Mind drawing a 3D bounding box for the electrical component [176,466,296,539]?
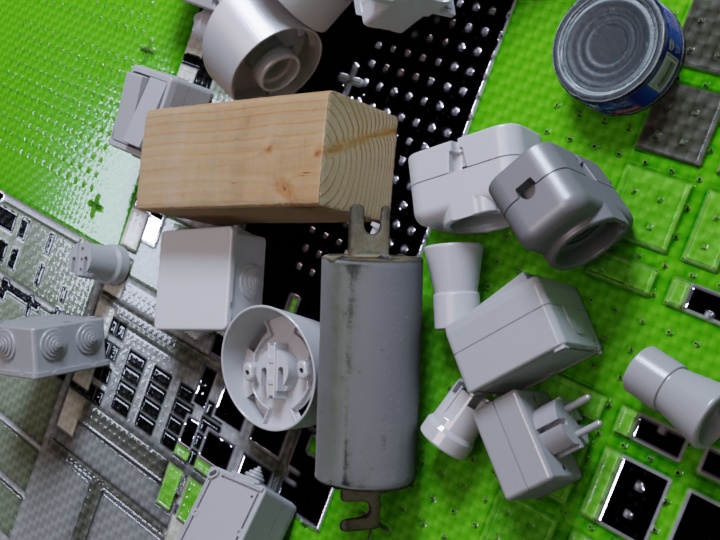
[{"bbox_3d":[-0.098,0.207,0.876,0.062,0.061,0.096,13,70,37],"label":"electrical component"}]

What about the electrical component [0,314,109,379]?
[{"bbox_3d":[-0.304,0.071,1.037,0.100,0.100,0.048,2,96,38],"label":"electrical component"}]

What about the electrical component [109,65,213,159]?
[{"bbox_3d":[-0.192,-0.137,1.007,0.062,0.061,0.096,24,97,38],"label":"electrical component"}]

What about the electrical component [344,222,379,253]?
[{"bbox_3d":[0.000,0.000,0.851,0.040,0.040,0.078,29,100,37],"label":"electrical component"}]

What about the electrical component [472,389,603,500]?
[{"bbox_3d":[0.128,0.111,0.729,0.077,0.047,0.065,-34,64,29],"label":"electrical component"}]

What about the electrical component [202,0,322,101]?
[{"bbox_3d":[-0.083,-0.187,0.910,0.099,0.099,0.064,-47,64,22],"label":"electrical component"}]

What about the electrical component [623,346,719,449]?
[{"bbox_3d":[0.201,0.078,0.684,0.065,0.044,0.044,37,105,40],"label":"electrical component"}]

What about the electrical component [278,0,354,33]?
[{"bbox_3d":[-0.043,-0.257,0.887,0.060,0.108,0.108,-39,61,20],"label":"electrical component"}]

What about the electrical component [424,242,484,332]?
[{"bbox_3d":[0.071,0.014,0.795,0.044,0.044,0.065,-7,83,37],"label":"electrical component"}]

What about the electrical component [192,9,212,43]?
[{"bbox_3d":[-0.124,-0.219,0.986,0.061,0.035,0.035,24,97,35],"label":"electrical component"}]

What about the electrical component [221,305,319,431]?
[{"bbox_3d":[-0.063,0.081,0.870,0.099,0.064,0.099,-7,79,37],"label":"electrical component"}]

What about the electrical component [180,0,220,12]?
[{"bbox_3d":[-0.132,-0.295,0.974,0.109,0.056,0.108,28,119,37],"label":"electrical component"}]

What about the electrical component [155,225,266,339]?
[{"bbox_3d":[-0.130,0.011,0.943,0.100,0.048,0.099,-2,81,37],"label":"electrical component"}]

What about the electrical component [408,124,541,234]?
[{"bbox_3d":[0.086,-0.062,0.786,0.095,0.054,0.059,-15,74,35],"label":"electrical component"}]

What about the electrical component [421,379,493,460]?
[{"bbox_3d":[0.073,0.107,0.779,0.040,0.040,0.046,40,101,35],"label":"electrical component"}]

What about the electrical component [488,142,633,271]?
[{"bbox_3d":[0.137,-0.039,0.716,0.054,0.095,0.059,-41,60,25],"label":"electrical component"}]

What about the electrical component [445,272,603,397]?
[{"bbox_3d":[0.106,0.048,0.747,0.096,0.062,0.061,-33,64,29],"label":"electrical component"}]

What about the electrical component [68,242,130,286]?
[{"bbox_3d":[-0.253,-0.007,1.042,0.040,0.046,0.040,-7,78,37],"label":"electrical component"}]

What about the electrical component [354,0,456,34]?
[{"bbox_3d":[0.027,-0.256,0.853,0.063,0.079,0.121,-27,66,52],"label":"electrical component"}]
